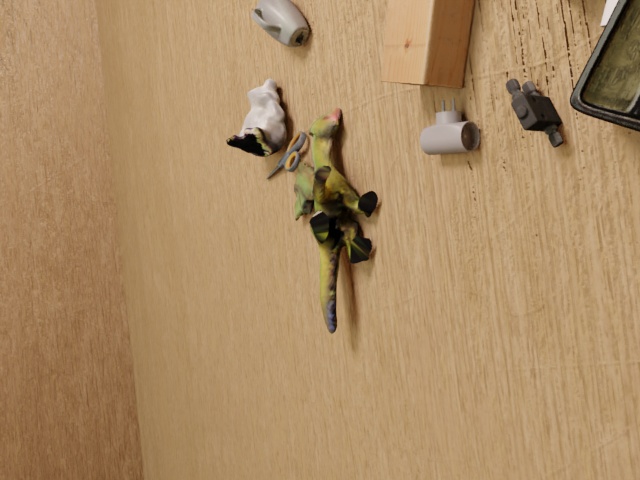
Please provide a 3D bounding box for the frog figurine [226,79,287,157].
[{"bbox_3d":[-0.122,-0.271,1.153,0.135,0.122,0.162,-32,33,60],"label":"frog figurine"}]

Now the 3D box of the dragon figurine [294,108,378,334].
[{"bbox_3d":[0.003,-0.051,1.011,0.246,0.122,0.405,-136,51,-64],"label":"dragon figurine"}]
